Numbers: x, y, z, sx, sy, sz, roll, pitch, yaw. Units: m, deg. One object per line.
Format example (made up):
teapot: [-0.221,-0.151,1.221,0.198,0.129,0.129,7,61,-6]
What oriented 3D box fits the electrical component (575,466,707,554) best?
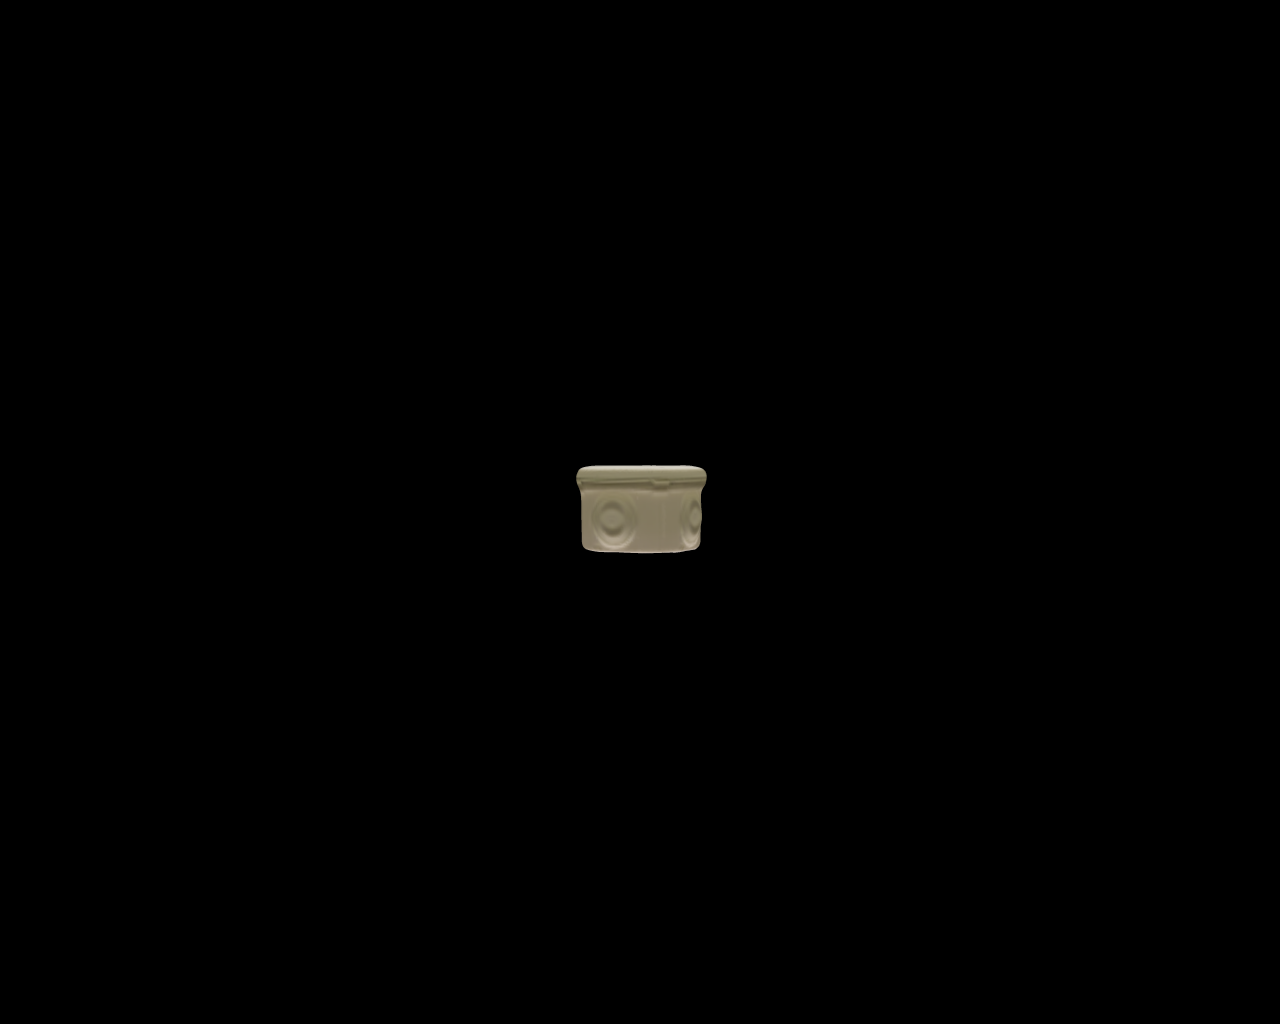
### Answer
electrical component: [0.001,-0.003,0.650,0.080,0.051,0.080,0,3,0]
